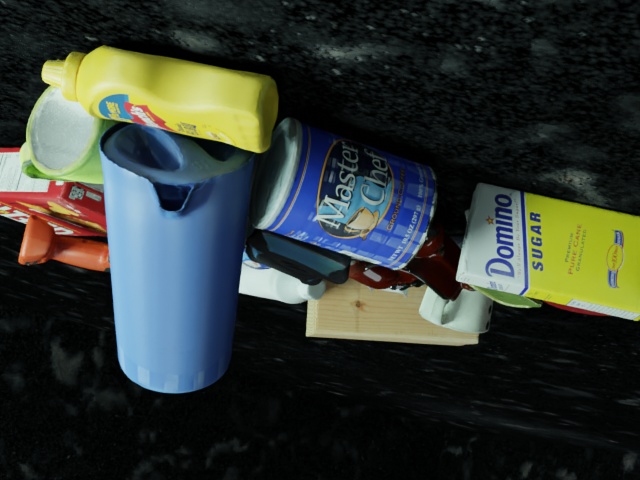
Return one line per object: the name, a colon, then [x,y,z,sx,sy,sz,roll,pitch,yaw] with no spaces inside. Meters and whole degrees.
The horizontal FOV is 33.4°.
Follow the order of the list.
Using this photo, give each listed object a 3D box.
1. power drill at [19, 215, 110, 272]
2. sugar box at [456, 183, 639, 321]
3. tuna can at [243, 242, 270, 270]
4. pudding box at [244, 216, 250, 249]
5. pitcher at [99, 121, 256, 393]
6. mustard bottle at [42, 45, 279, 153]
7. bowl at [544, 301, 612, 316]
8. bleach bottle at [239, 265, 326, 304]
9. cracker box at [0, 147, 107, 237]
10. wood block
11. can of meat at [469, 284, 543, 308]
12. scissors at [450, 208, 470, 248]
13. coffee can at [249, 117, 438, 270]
power drill: [-0.255,0.019,1.254,0.187,0.057,0.185,15,170,-16]
sugar box: [0.223,0.011,0.999,0.176,0.093,0.048,12,167,2]
tuna can: [-0.061,-0.010,1.208,0.086,0.086,0.034,20,163,-28]
pudding box: [-0.103,-0.026,1.116,0.039,0.113,0.090,12,167,19]
pitcher: [-0.130,0.010,0.978,0.145,0.243,0.149,27,-143,32]
mustard bottle: [-0.133,-0.120,0.871,0.191,0.058,0.096,12,172,4]
bowl: [0.291,0.045,1.165,0.162,0.055,0.162,13,167,3]
bleach bottle: [-0.091,0.036,1.336,0.102,0.068,0.251,-9,-164,-39]
cracker box: [-0.307,-0.053,1.294,0.214,0.072,0.164,2,164,40]
wood block: [0.092,0.083,1.361,0.206,0.091,0.090,5,172,-8]
can of meat: [0.193,0.016,1.074,0.058,0.084,0.102,3,164,40]
scissors: [0.158,-0.004,1.172,0.096,0.016,0.201,5,165,31]
coffee can: [0.020,-0.040,0.960,0.140,0.103,0.103,17,166,-19]
